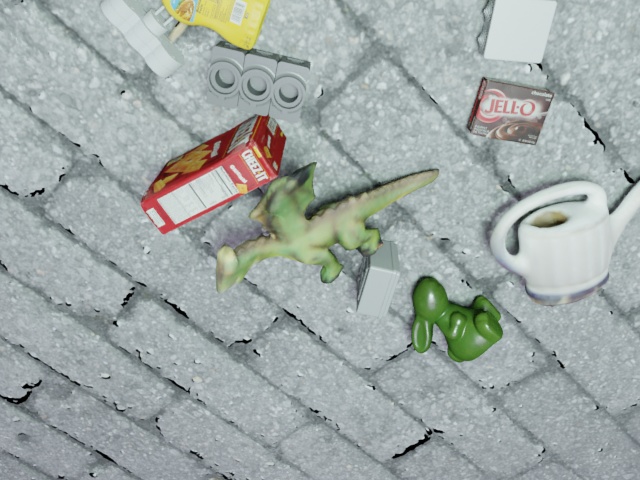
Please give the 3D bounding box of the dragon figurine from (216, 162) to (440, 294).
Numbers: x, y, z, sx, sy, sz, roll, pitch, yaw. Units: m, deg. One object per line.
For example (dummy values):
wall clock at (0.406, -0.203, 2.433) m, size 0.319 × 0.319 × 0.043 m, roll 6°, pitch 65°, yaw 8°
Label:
dragon figurine at (0.003, -0.042, 0.834) m, size 0.409 × 0.124 × 0.239 m, roll -37°, pitch 152°, yaw 5°

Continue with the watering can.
watering can at (0.472, -0.008, 0.910) m, size 0.348 × 0.106 × 0.220 m, roll -17°, pitch 116°, yaw 0°
